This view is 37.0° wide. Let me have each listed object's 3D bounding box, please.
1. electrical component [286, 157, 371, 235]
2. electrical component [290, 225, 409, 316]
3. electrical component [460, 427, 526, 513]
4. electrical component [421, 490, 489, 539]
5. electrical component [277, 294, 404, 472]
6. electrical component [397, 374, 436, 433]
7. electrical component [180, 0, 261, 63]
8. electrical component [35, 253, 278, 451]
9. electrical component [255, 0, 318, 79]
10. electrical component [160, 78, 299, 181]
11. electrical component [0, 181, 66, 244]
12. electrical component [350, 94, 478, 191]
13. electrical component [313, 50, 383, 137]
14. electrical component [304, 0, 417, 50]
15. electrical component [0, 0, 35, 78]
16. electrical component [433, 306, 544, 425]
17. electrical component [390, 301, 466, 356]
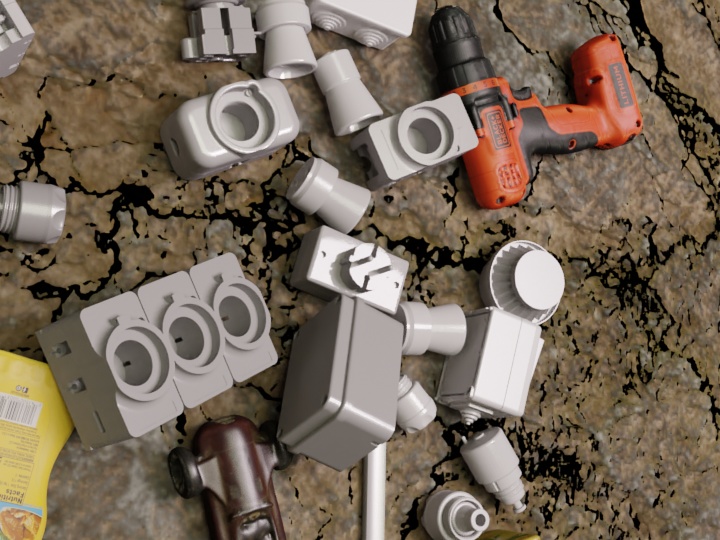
[{"bbox_3d":[-0.026,-0.060,0.872,0.055,0.045,0.045,33,69,-18],"label":"electrical component"},{"bbox_3d":[0.000,0.000,0.858,0.083,0.076,0.047,23,72,-22],"label":"electrical component"},{"bbox_3d":[0.116,0.169,0.908,0.040,0.040,0.078,-33,97,-27],"label":"electrical component"},{"bbox_3d":[0.081,0.201,0.872,0.043,0.062,0.043,5,79,-26],"label":"electrical component"},{"bbox_3d":[-0.015,0.084,0.816,0.057,0.078,0.113,29,44,-23],"label":"electrical component"},{"bbox_3d":[0.034,0.102,0.881,0.035,0.035,0.061,-41,98,-26],"label":"electrical component"},{"bbox_3d":[-0.112,-0.195,0.852,0.066,0.048,0.055,-8,93,-28],"label":"electrical component"},{"bbox_3d":[-0.136,0.053,0.758,0.150,0.062,0.089,-25,94,-50],"label":"electrical component"},{"bbox_3d":[-0.061,-0.188,0.877,0.045,0.045,0.055,-6,83,-27],"label":"electrical component"},{"bbox_3d":[-0.099,-0.111,0.836,0.095,0.059,0.053,-22,92,-28],"label":"electrical component"},{"bbox_3d":[-0.242,-0.042,0.761,0.062,0.043,0.043,7,78,-25],"label":"electrical component"},{"bbox_3d":[0.047,-0.108,0.905,0.089,0.056,0.050,-23,91,-21],"label":"electrical component"},{"bbox_3d":[-0.014,-0.150,0.897,0.044,0.044,0.065,-23,88,-28],"label":"electrical component"},{"bbox_3d":[0.001,-0.244,0.915,0.100,0.048,0.099,16,74,-24],"label":"electrical component"},{"bbox_3d":[-0.268,-0.164,0.743,0.050,0.089,0.055,-34,97,-27],"label":"electrical component"},{"bbox_3d":[0.109,0.086,0.906,0.061,0.062,0.096,22,72,-22],"label":"electrical component"},{"bbox_3d":[0.054,0.049,0.894,0.055,0.045,0.045,3,80,-26],"label":"electrical component"}]
